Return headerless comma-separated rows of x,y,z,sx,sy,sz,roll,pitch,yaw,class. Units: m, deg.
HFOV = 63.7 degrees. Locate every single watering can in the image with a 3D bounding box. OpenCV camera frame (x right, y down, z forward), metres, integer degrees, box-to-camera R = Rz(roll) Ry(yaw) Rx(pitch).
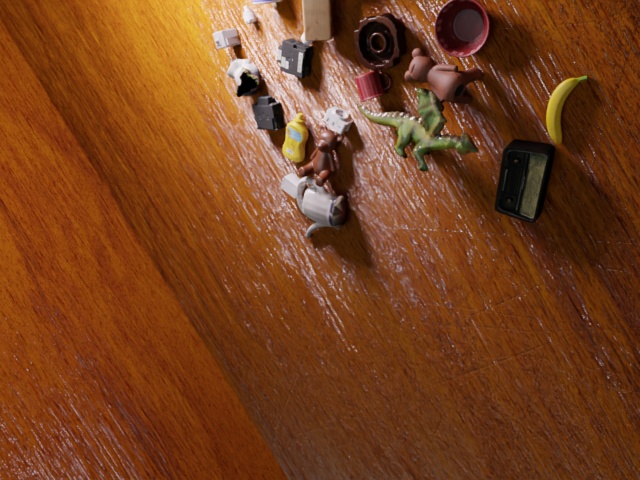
0.006,-0.104,2.064,0.226,0.106,0.339,24,142,29,watering can

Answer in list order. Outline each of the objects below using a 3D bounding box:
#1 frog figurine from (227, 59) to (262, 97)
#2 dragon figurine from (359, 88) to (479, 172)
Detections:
-0.296,-0.644,2.022,0.163,0.123,0.134,-117,18,-48,frog figurine
0.303,-0.371,1.598,0.413,0.124,0.237,39,143,13,dragon figurine
